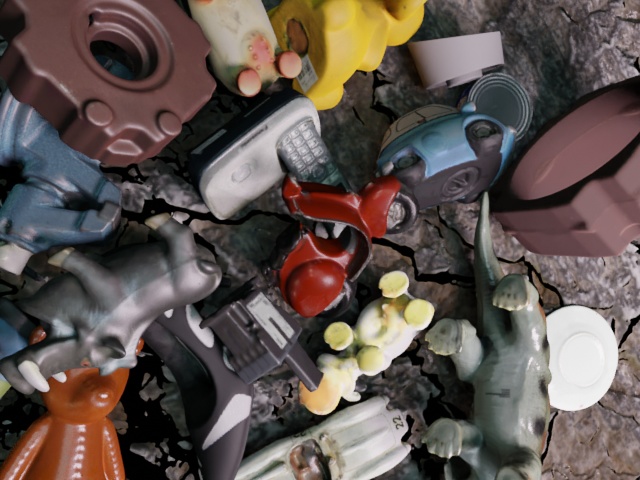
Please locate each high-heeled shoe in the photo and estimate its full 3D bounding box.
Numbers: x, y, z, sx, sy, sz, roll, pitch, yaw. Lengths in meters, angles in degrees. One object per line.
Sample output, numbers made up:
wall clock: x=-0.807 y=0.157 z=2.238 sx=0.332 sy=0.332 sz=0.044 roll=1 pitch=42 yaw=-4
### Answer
high-heeled shoe: x=-0.147 y=0.123 z=0.514 sx=0.145 sy=0.086 sz=0.248 roll=8 pitch=67 yaw=-33

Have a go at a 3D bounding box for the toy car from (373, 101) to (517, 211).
toy car: x=0.122 y=-0.094 z=0.593 sx=0.162 sy=0.109 sz=0.103 roll=-19 pitch=57 yaw=-9

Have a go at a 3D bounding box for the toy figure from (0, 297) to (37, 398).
toy figure: x=-0.327 y=0.138 z=0.476 sx=0.089 sy=0.082 sz=0.180 roll=37 pitch=65 yaw=5

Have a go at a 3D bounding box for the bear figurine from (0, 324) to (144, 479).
bear figurine: x=-0.215 y=0.179 z=0.490 sx=0.120 sy=0.132 sz=0.195 roll=18 pitch=87 yaw=-42

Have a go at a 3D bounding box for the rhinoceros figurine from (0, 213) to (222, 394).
rhinoceros figurine: x=-0.179 y=0.055 z=0.461 sx=0.190 sy=0.073 sz=0.112 roll=-31 pitch=92 yaw=-17

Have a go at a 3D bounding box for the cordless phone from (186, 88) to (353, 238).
cordless phone: x=-0.039 y=-0.050 z=0.569 sx=0.146 sy=0.089 sz=0.184 roll=-41 pitch=116 yaw=-12

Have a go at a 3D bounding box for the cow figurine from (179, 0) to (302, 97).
cow figurine: x=-0.105 y=-0.239 z=0.542 sx=0.085 sy=0.127 sz=0.194 roll=-35 pitch=111 yaw=-16

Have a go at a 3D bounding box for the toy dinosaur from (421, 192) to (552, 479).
toy dinosaur: x=0.197 y=0.166 z=0.587 sx=0.192 sy=0.131 sz=0.405 roll=42 pitch=58 yaw=-53

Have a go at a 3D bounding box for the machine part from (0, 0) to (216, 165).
machine part: x=-0.175 y=-0.157 z=0.459 sx=0.179 sy=0.056 sz=0.179 roll=15 pitch=66 yaw=-37

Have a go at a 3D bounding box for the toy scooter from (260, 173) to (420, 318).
toy scooter: x=-0.001 y=-0.002 z=0.531 sx=0.135 sy=0.075 sz=0.184 roll=22 pitch=119 yaw=-30

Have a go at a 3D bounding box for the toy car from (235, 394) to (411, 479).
toy car: x=0.001 y=0.229 z=0.561 sx=0.202 sy=0.056 sz=0.073 roll=-21 pitch=75 yaw=-13

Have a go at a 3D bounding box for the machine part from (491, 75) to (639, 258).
machine part: x=0.301 y=-0.077 z=0.579 sx=0.087 sy=0.201 sz=0.201 roll=43 pitch=79 yaw=-10

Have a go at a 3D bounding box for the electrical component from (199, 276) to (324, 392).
electrical component: x=-0.051 y=0.100 z=0.519 sx=0.048 sy=0.075 sz=0.119 roll=-36 pitch=98 yaw=24

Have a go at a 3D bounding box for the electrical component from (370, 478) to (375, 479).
electrical component: x=0.039 y=0.296 z=0.593 sx=0.094 sy=0.021 sz=0.063 roll=13 pitch=85 yaw=-13

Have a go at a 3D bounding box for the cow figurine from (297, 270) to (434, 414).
cow figurine: x=0.047 y=0.115 z=0.575 sx=0.167 sy=0.098 sz=0.068 roll=-43 pitch=70 yaw=-4

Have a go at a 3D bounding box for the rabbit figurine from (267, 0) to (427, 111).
rabbit figurine: x=0.044 y=-0.239 z=0.567 sx=0.173 sy=0.162 sz=0.122 roll=-24 pitch=81 yaw=-31

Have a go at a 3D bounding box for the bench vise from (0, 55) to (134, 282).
bench vise: x=-0.283 y=-0.091 z=0.478 sx=0.240 sy=0.129 sz=0.223 roll=24 pitch=82 yaw=-13
